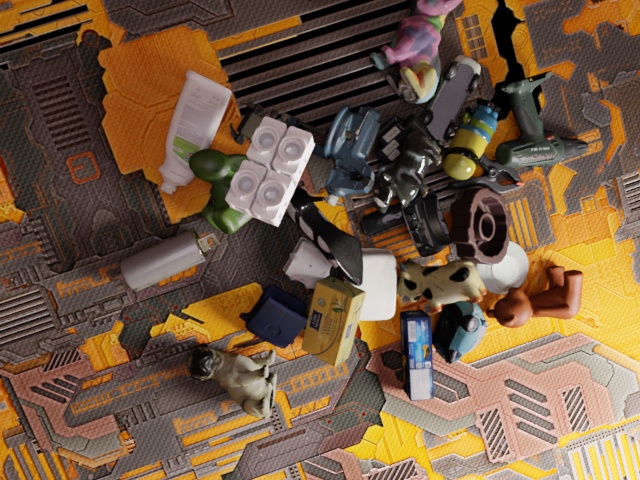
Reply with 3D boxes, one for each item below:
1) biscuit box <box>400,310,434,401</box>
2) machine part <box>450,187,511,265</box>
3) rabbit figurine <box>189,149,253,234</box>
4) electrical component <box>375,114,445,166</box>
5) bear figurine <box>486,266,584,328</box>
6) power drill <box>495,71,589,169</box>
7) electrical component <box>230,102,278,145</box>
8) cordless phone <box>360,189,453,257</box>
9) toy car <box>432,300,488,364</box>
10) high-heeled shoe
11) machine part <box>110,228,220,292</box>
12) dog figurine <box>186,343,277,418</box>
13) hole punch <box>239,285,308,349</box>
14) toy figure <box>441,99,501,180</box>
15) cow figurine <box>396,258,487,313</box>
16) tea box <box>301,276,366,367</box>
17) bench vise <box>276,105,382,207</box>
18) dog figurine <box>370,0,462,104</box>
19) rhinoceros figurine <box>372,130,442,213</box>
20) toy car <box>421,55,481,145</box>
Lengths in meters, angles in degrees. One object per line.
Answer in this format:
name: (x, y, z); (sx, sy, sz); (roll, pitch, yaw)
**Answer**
biscuit box: (0.225, 0.266, 1.251); (0.059, 0.063, 0.202); (-4, 98, -5)
machine part: (0.355, -0.029, 1.187); (0.179, 0.056, 0.179); (1, 88, -40)
rabbit figurine: (-0.192, -0.119, 1.113); (0.159, 0.121, 0.170); (-35, 112, -10)
electrical component: (0.187, -0.203, 1.162); (0.115, 0.058, 0.134); (-39, 105, 24)
bear figurine: (0.489, 0.133, 1.237); (0.196, 0.120, 0.131); (-3, 95, -1)
power drill: (0.489, -0.264, 1.200); (0.232, 0.086, 0.207); (-18, 106, -14)
electrical component: (-0.146, -0.246, 1.149); (0.078, 0.045, 0.102); (22, 99, -38)
cordless phone: (0.193, -0.021, 1.210); (0.184, 0.089, 0.146); (-20, 101, 8)
toy car: (0.331, 0.204, 1.237); (0.103, 0.109, 0.161); (7, 107, -25)
high-heeled shoe: (-0.002, -0.004, 1.167); (0.086, 0.145, 0.248); (-36, 110, -37)
machine part: (-0.334, 0.043, 1.151); (0.243, 0.079, 0.079); (-25, 100, -1)
dog figurine: (-0.201, 0.320, 1.205); (0.191, 0.121, 0.172); (1, 95, 8)
hole punch: (-0.097, 0.178, 1.193); (0.142, 0.092, 0.115); (30, 98, -13)
toy figure: (0.323, -0.215, 1.154); (0.082, 0.089, 0.180); (30, 94, 13)
cow figurine: (0.255, 0.091, 1.187); (0.195, 0.085, 0.127); (-19, 91, 35)
tea box: (0.029, 0.177, 1.181); (0.098, 0.068, 0.169); (20, 109, 27)
bench vise: (0.016, -0.195, 1.141); (0.241, 0.129, 0.223); (25, 105, 11)
dog figurine: (0.228, -0.420, 1.134); (0.219, 0.108, 0.191); (-43, 99, -2)
rhinoceros figurine: (0.177, -0.135, 1.126); (0.112, 0.073, 0.190); (25, 120, -5)
toy car: (0.283, -0.304, 1.180); (0.073, 0.056, 0.201); (26, 98, -4)
